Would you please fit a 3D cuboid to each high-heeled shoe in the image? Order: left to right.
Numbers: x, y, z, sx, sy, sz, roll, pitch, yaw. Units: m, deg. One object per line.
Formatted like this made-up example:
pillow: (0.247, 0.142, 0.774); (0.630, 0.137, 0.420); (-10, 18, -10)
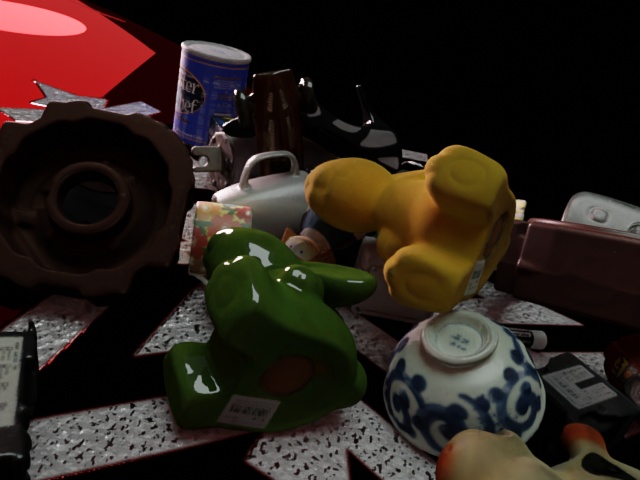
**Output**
high-heeled shoe: (0.001, -0.117, 0.701); (0.249, 0.145, 0.086); (-21, 9, -28)

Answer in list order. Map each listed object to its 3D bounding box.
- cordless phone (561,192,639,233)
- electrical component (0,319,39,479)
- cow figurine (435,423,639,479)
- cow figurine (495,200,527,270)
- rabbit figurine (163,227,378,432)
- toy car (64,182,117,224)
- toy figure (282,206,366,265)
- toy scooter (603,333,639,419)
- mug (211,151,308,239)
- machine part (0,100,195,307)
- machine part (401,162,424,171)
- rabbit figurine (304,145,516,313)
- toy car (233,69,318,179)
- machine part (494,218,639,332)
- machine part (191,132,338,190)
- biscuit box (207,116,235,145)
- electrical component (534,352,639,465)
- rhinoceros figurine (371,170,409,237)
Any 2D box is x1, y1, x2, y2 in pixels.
cordless phone: (0.400, 0.016, 0.729); (0.147, 0.088, 0.184); (22, 32, 13)
electrical component: (-0.224, 0.097, 0.283); (0.134, 0.058, 0.115); (1, 28, -24)
cow figurine: (0.160, 0.173, 0.311); (0.195, 0.085, 0.127); (23, 22, 13)
cow figurine: (0.216, -0.016, 0.709); (0.098, 0.068, 0.167); (17, 23, 18)
rabbit figurine: (-0.032, 0.044, 0.411); (0.159, 0.121, 0.170); (10, 29, -25)
toy car: (-0.223, -0.062, 0.541); (0.162, 0.102, 0.109); (29, 31, 30)
toy figure: (-0.002, -0.001, 0.531); (0.064, 0.057, 0.154); (4, 44, 45)
toy scooter: (0.324, 0.149, 0.438); (0.184, 0.075, 0.135); (30, 25, 21)
mug: (-0.061, -0.039, 0.581); (0.107, 0.109, 0.081); (-12, 36, -23)
machine part: (-0.192, -0.030, 0.449); (0.179, 0.056, 0.179); (4, 70, -12)
machine part: (0.136, -0.058, 0.756); (0.084, 0.039, 0.139); (13, 40, -21)
rabbit figurine: (0.074, -0.031, 0.463); (0.173, 0.121, 0.162); (19, 17, 26)
toy car: (-0.046, -0.104, 0.618); (0.089, 0.202, 0.053); (-9, 56, -8)
machine part: (0.301, 0.035, 0.551); (0.202, 0.087, 0.201); (16, 6, 38)
machine part: (-0.063, -0.108, 0.736); (0.243, 0.079, 0.079); (-7, 34, -39)
biscuit box: (-0.066, -0.145, 0.821); (0.202, 0.059, 0.063); (-1, 31, -29)
electrical component: (0.217, 0.135, 0.445); (0.119, 0.047, 0.075); (-2, 32, -27)
rhinoceros figurine: (0.112, -0.016, 0.623); (0.073, 0.112, 0.190); (10, 34, -48)
